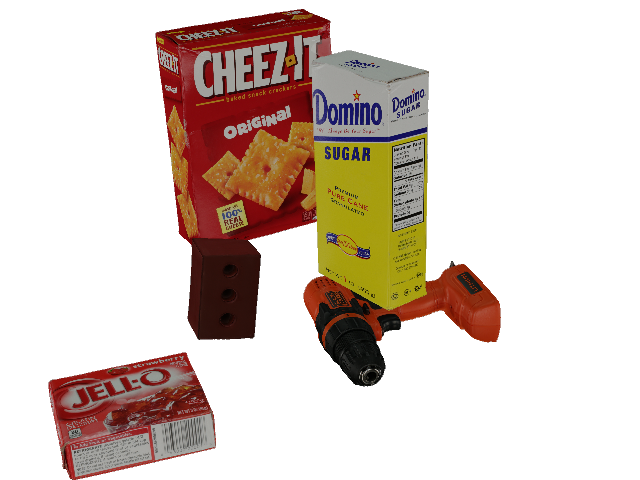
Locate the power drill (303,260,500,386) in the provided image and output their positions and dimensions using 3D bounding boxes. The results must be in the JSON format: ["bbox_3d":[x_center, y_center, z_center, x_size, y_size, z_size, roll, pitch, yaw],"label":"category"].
[{"bbox_3d":[0.089,0.083,1.115,0.187,0.057,0.184,-6,28,-15],"label":"power drill"}]

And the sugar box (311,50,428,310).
[{"bbox_3d":[0.036,-0.046,0.797,0.048,0.176,0.093,-20,29,-31],"label":"sugar box"}]

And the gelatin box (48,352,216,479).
[{"bbox_3d":[-0.114,0.103,0.642,0.089,0.030,0.073,-10,25,-16],"label":"gelatin box"}]

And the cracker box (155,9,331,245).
[{"bbox_3d":[-0.068,-0.111,1.073,0.164,0.214,0.072,-15,27,-24],"label":"cracker box"}]

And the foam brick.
[{"bbox_3d":[-0.085,0.041,0.934,0.053,0.078,0.051,0,15,-17],"label":"foam brick"}]
